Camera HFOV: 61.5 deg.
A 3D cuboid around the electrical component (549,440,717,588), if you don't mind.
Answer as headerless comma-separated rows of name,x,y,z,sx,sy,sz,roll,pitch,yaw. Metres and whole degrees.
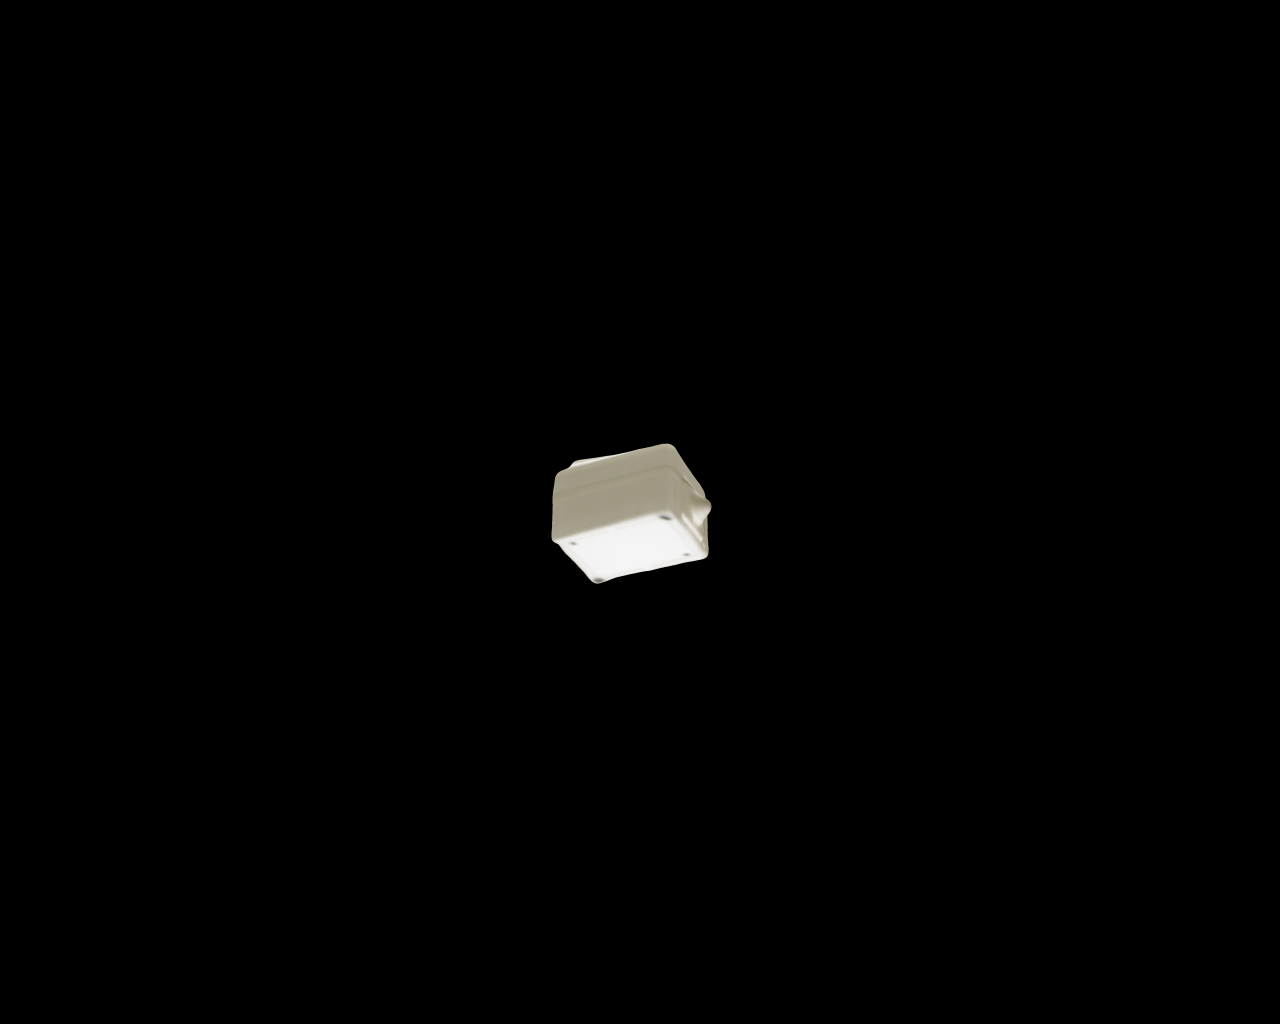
electrical component,0.001,-0.003,0.650,0.096,0.061,0.061,-14,-36,20
